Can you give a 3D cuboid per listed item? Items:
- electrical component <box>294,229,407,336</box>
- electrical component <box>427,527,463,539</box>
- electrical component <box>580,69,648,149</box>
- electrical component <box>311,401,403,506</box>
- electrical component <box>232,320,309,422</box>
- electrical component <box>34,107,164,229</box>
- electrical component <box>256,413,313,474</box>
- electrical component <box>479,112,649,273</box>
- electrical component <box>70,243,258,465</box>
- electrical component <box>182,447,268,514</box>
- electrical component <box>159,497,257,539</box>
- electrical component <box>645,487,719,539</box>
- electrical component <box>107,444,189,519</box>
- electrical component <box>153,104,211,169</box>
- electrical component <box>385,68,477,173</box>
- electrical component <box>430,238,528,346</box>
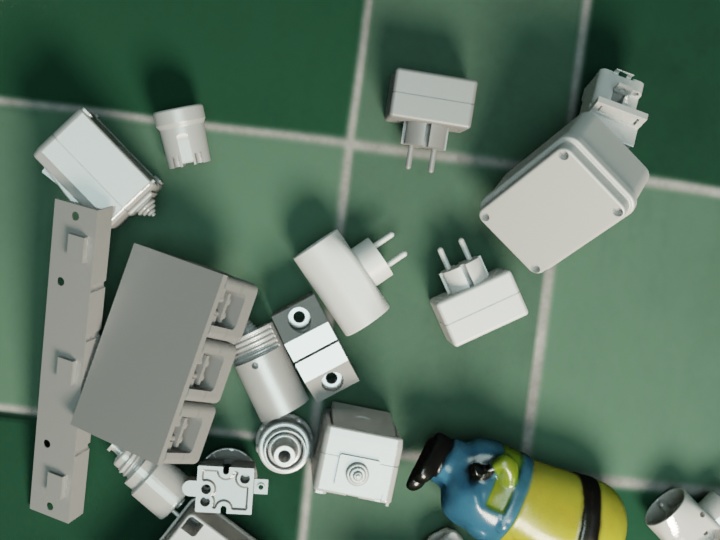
[{"bbox_3d":[0.000,0.000,0.872,0.079,0.043,0.077,-34,94,-2],"label":"electrical component"},{"bbox_3d":[0.079,0.247,0.894,0.035,0.035,0.061,-30,96,-2],"label":"electrical component"},{"bbox_3d":[0.199,-0.123,0.867,0.042,0.081,0.063,21,69,-4],"label":"electrical component"},{"bbox_3d":[-0.002,0.144,0.852,0.062,0.096,0.061,12,91,-4],"label":"electrical component"},{"bbox_3d":[-0.078,0.077,0.871,0.043,0.043,0.081,-25,94,-2],"label":"electrical component"},{"bbox_3d":[-0.202,-0.071,0.846,0.061,0.062,0.096,-44,95,-1],"label":"electrical component"},{"bbox_3d":[-0.061,0.143,0.866,0.048,0.062,0.048,0,93,-4],"label":"electrical component"},{"bbox_3d":[0.158,-0.058,0.842,0.078,0.113,0.057,45,46,-5],"label":"electrical component"},{"bbox_3d":[-0.150,0.066,0.842,0.089,0.062,0.150,18,88,26],"label":"electrical component"},{"bbox_3d":[-0.107,0.170,0.867,0.066,0.055,0.048,4,93,-4],"label":"electrical component"},{"bbox_3d":[-0.125,0.261,0.870,0.109,0.056,0.108,38,90,-5],"label":"electrical component"},{"bbox_3d":[0.294,0.212,0.902,0.079,0.043,0.077,-44,95,-1],"label":"electrical component"},{"bbox_3d":[-0.171,0.166,0.870,0.078,0.040,0.040,42,90,-5],"label":"electrical component"},{"bbox_3d":[-0.141,-0.107,0.860,0.040,0.040,0.046,-12,99,-3],"label":"electrical component"},{"bbox_3d":[0.054,-0.118,0.868,0.066,0.047,0.076,9,92,-4],"label":"electrical component"},{"bbox_3d":[0.089,0.013,0.877,0.066,0.047,0.076,-24,94,-2],"label":"electrical component"}]
